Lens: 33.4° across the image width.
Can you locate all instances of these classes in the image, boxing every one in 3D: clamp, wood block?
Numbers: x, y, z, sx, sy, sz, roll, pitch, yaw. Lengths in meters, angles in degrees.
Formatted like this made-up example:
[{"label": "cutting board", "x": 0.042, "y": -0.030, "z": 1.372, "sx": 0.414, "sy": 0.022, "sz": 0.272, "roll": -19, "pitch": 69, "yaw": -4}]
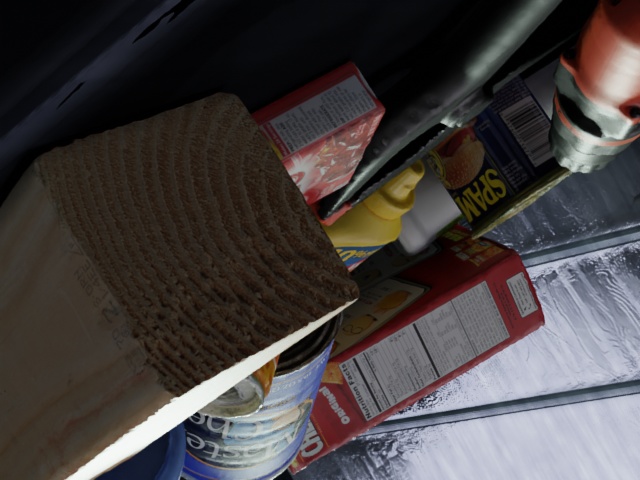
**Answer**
[{"label": "clamp", "x": 0.066, "y": -0.079, "z": 0.521, "sx": 0.210, "sy": 0.036, "sz": 0.164, "roll": -38, "pitch": 171, "yaw": 17}, {"label": "wood block", "x": -0.091, "y": 0.040, "z": 0.425, "sx": 0.090, "sy": 0.090, "sz": 0.206, "roll": -27, "pitch": 172, "yaw": -42}]

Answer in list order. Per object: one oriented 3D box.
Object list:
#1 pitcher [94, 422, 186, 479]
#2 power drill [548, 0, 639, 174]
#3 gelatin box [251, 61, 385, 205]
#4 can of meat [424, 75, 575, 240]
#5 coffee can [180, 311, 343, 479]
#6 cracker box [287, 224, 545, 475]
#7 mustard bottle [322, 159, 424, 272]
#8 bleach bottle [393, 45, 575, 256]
[{"label": "pitcher", "x": -0.152, "y": 0.173, "z": 0.640, "sx": 0.144, "sy": 0.149, "sz": 0.243, "roll": -37, "pitch": 165, "yaw": -34}, {"label": "power drill", "x": 0.195, "y": -0.121, "z": 0.538, "sx": 0.187, "sy": 0.057, "sz": 0.184, "roll": -44, "pitch": 169, "yaw": -9}, {"label": "gelatin box", "x": -0.016, "y": -0.034, "z": 0.475, "sx": 0.073, "sy": 0.030, "sz": 0.089, "roll": -30, "pitch": 169, "yaw": -18}, {"label": "can of meat", "x": 0.109, "y": -0.058, "z": 0.678, "sx": 0.057, "sy": 0.084, "sz": 0.102, "roll": -31, "pitch": 173, "yaw": -18}, {"label": "coffee can", "x": -0.048, "y": 0.072, "z": 0.630, "sx": 0.102, "sy": 0.103, "sz": 0.140, "roll": -29, "pitch": 153, "yaw": -29}, {"label": "cracker box", "x": 0.039, "y": 0.070, "z": 0.805, "sx": 0.213, "sy": 0.072, "sz": 0.164, "roll": -30, "pitch": -163, "yaw": -8}, {"label": "mustard bottle", "x": -0.004, "y": 0.001, "z": 0.686, "sx": 0.096, "sy": 0.058, "sz": 0.192, "roll": -3, "pitch": 152, "yaw": -47}, {"label": "bleach bottle", "x": 0.148, "y": -0.084, "z": 0.775, "sx": 0.251, "sy": 0.068, "sz": 0.102, "roll": -35, "pitch": 177, "yaw": 0}]
